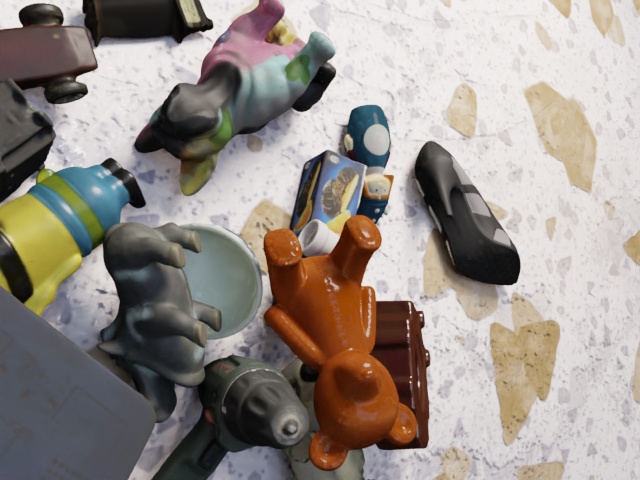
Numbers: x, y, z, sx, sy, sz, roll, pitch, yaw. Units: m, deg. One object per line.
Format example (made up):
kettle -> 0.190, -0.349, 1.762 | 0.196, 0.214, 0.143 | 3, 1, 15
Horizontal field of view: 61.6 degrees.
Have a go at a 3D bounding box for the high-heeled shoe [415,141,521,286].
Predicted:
high-heeled shoe -> 0.218, -0.036, 0.796 | 0.248, 0.086, 0.145 | 42, 31, -39

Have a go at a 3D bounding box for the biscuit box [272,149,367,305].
biscuit box -> -0.001, -0.002, 0.640 | 0.059, 0.063, 0.202 | 20, 72, -26

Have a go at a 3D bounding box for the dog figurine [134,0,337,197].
dog figurine -> -0.092, -0.149, 0.587 | 0.108, 0.191, 0.219 | 45, 91, 1

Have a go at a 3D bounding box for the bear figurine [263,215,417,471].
bear figurine -> 0.019, 0.093, 0.496 | 0.120, 0.131, 0.196 | -8, 52, -16

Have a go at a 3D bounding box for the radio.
radio -> -0.236, 0.122, 0.382 | 0.229, 0.073, 0.131 | 53, 44, -31

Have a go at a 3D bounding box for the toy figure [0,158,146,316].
toy figure -> -0.244, -0.010, 0.475 | 0.180, 0.082, 0.089 | -46, 137, -26

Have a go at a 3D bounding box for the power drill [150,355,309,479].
power drill -> -0.104, 0.193, 0.462 | 0.086, 0.232, 0.207 | 33, 82, -15

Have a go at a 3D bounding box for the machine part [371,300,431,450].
machine part -> 0.093, 0.154, 0.620 | 0.179, 0.056, 0.179 | -6, 90, -74

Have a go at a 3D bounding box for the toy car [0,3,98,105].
toy car -> -0.307, -0.154, 0.479 | 0.202, 0.053, 0.089 | -21, 95, -29

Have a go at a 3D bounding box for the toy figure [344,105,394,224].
toy figure -> 0.065, -0.096, 0.702 | 0.064, 0.058, 0.154 | -4, 85, 7

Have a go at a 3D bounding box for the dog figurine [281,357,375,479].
dog figurine -> 0.027, 0.229, 0.613 | 0.172, 0.121, 0.190 | -49, 122, -25

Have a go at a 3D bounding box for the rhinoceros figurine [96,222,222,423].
rhinoceros figurine -> -0.153, 0.076, 0.494 | 0.112, 0.073, 0.190 | -5, 104, 2

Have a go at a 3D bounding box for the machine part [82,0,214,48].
machine part -> -0.187, -0.250, 0.580 | 0.139, 0.039, 0.084 | -29, 106, -34

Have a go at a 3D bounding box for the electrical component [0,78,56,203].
electrical component -> -0.289, -0.056, 0.438 | 0.058, 0.115, 0.134 | 47, 62, -13
